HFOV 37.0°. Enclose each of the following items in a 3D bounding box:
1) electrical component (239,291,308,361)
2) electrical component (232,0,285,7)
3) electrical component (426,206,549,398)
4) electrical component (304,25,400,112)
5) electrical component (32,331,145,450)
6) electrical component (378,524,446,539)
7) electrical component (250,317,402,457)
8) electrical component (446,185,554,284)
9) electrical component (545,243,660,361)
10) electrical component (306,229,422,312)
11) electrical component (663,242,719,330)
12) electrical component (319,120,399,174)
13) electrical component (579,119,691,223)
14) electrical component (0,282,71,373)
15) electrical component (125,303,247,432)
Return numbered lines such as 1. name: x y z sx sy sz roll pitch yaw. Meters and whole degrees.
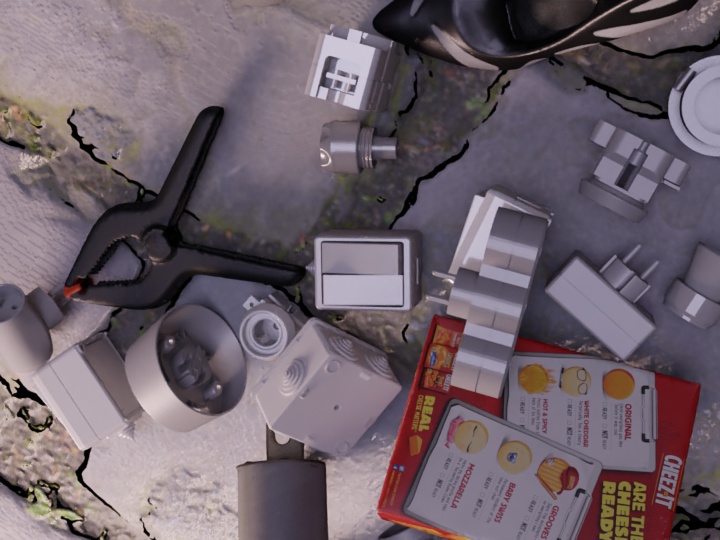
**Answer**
1. electrical component: -0.074 0.049 0.905 0.066 0.055 0.048 42 104 4
2. electrical component: -0.089 -0.269 0.861 0.108 0.060 0.108 2 98 12
3. electrical component: 0.087 0.020 0.799 0.074 0.052 0.138 15 97 10
4. electrical component: -0.004 -0.158 0.843 0.050 0.089 0.055 17 101 9
5. electrical component: -0.233 0.113 0.944 0.061 0.062 0.096 -33 90 14
6. electrical component: 0.050 0.239 0.902 0.078 0.058 0.057 -30 86 40
7. electrical component: -0.026 0.099 0.882 0.100 0.048 0.099 29 107 -36
8. electrical component: 0.105 -0.015 0.854 0.061 0.062 0.096 27 102 7
9. electrical component: 0.202 0.013 0.845 0.083 0.047 0.075 42 104 4
10. electrical component: 0.000 0.000 0.879 0.096 0.061 0.061 1 98 12
11. electrical component: 0.267 0.013 0.833 0.045 0.045 0.055 31 103 6
12. electrical component: 0.000 -0.100 0.875 0.062 0.043 0.043 3 98 10
13. electrical component: 0.205 -0.072 0.828 0.078 0.058 0.057 29 100 7
14. electrical component: -0.289 0.041 0.946 0.079 0.077 0.044 -40 58 -22
15. electrical component: -0.146 0.084 0.906 0.064 0.099 0.099 -35 90 21
